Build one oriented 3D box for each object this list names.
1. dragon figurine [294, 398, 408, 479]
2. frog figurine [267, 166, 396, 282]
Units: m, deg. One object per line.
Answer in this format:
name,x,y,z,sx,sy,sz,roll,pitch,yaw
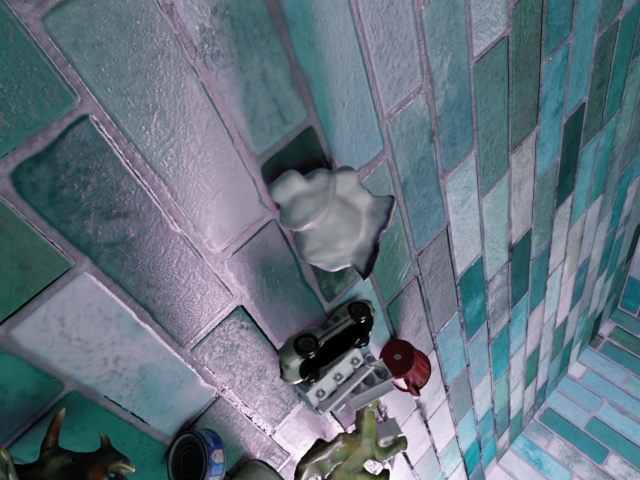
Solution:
dragon figurine,0.032,0.466,1.061,0.240,0.123,0.411,31,88,-40
frog figurine,0.002,-0.033,0.663,0.159,0.125,0.135,21,113,-16
